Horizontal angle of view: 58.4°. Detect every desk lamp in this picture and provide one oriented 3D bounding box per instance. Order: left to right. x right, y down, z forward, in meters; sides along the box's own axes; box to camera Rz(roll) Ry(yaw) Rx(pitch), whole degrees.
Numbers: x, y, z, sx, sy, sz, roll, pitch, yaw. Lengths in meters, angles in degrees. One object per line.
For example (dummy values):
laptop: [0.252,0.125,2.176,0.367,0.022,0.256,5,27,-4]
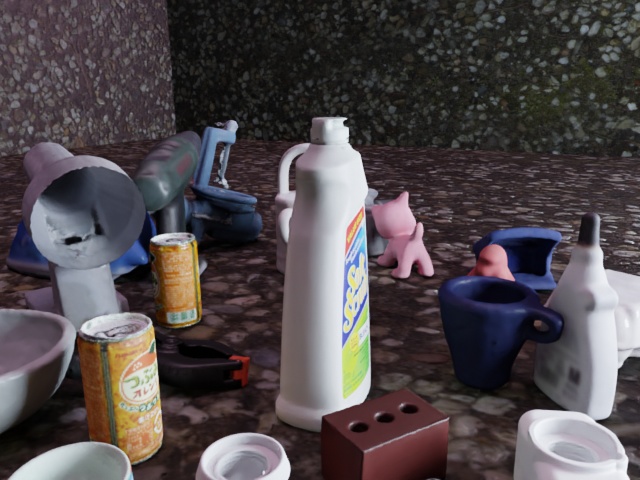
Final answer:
desk lamp: [-0.290,-0.003,0.668,0.118,0.214,0.202,-13,19,-37]

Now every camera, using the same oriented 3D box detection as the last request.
camera: [0.095,-0.041,1.015,0.137,0.101,0.142,-7,16,-22]

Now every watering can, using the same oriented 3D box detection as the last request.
watering can: [-0.018,-0.051,0.878,0.101,0.194,0.173,0,15,2]

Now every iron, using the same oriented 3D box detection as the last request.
iron: [-0.371,-0.021,0.875,0.258,0.141,0.119,2,15,7]

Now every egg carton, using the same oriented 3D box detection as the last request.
egg carton: [0.316,0.082,0.615,0.151,0.069,0.107,-11,18,-34]

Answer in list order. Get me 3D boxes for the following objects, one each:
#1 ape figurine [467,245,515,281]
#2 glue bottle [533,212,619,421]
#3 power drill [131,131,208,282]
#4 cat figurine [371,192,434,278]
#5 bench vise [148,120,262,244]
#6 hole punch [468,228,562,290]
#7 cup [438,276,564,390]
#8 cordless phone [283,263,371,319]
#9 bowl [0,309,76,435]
ape figurine: [0.203,0.051,0.690,0.077,0.092,0.076,12,20,39]
glue bottle: [0.225,0.062,0.493,0.037,0.173,0.078,-5,16,-14]
power drill: [-0.216,-0.050,0.851,0.075,0.208,0.229,0,15,2]
cat figurine: [0.125,-0.013,0.881,0.067,0.118,0.127,-5,16,-17]
bench vise: [-0.196,-0.092,0.983,0.121,0.220,0.208,13,20,40]
hole punch: [0.274,0.017,0.814,0.108,0.091,0.101,-1,15,0]
cup: [0.165,0.092,0.531,0.092,0.095,0.117,-14,20,-42]
cordless phone: [0.006,0.002,0.695,0.094,0.185,0.147,-5,16,-17]
bowl: [-0.289,0.121,0.478,0.167,0.075,0.167,0,15,0]
